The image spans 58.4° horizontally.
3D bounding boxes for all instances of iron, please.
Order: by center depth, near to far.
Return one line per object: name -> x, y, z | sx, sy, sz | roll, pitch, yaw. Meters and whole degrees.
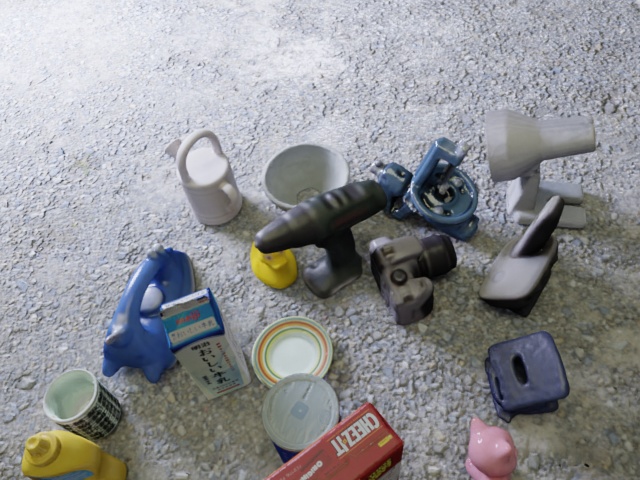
iron -> -0.279, 0.093, 0.938 | 0.118, 0.142, 0.258 | 5, 56, 9

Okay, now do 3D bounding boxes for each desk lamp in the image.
desk lamp -> 0.373, -0.129, 0.982 | 0.203, 0.214, 0.118 | 5, 56, 9

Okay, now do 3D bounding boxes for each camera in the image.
camera -> 0.162, 0.046, 0.951 | 0.137, 0.101, 0.143 | -17, 55, -6

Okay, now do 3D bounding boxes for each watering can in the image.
watering can -> -0.217, -0.124, 1.051 | 0.172, 0.194, 0.101 | 14, 58, 16

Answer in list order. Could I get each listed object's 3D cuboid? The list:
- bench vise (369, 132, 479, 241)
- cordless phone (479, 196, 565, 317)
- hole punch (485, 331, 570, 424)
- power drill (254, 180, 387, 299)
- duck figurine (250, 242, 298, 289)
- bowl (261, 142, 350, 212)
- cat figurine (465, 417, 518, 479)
bench vise -> 0.176, -0.097, 0.976 | 0.207, 0.220, 0.121 | 10, 57, 13
cordless phone -> 0.323, 0.022, 0.899 | 0.094, 0.185, 0.148 | 24, 61, 21
hole punch -> 0.298, 0.199, 0.836 | 0.101, 0.091, 0.108 | -7, 55, 1
power drill -> 0.009, 0.003, 0.930 | 0.230, 0.209, 0.075 | -33, 58, -16
duck figurine -> -0.086, 0.026, 0.999 | 0.077, 0.086, 0.104 | -32, 58, -16
bowl -> -0.024, -0.103, 1.090 | 0.167, 0.075, 0.167 | -3, 55, 4
cat figurine -> 0.230, 0.305, 0.753 | 0.067, 0.118, 0.128 | -2, 55, 4
